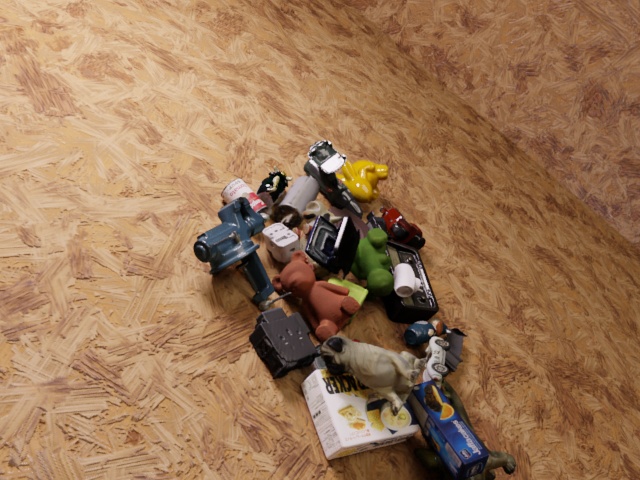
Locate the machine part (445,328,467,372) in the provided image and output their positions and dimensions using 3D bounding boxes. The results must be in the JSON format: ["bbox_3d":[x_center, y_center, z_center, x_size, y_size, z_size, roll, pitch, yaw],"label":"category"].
[{"bbox_3d":[0.344,0.280,1.414,0.084,0.039,0.139,38,37,7],"label":"machine part"}]

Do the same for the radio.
[{"bbox_3d":[0.229,0.114,1.454,0.131,0.073,0.230,14,45,-27],"label":"radio"}]

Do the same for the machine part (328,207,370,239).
[{"bbox_3d":[0.070,-0.013,1.467,0.179,0.056,0.179,25,38,-22],"label":"machine part"}]

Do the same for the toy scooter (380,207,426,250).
[{"bbox_3d":[0.238,-0.039,1.602,0.183,0.075,0.135,27,21,-55],"label":"toy scooter"}]

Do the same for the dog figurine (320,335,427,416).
[{"bbox_3d":[0.106,0.247,1.091,0.191,0.121,0.172,29,-3,18],"label":"dog figurine"}]

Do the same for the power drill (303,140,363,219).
[{"bbox_3d":[0.041,-0.174,1.510,0.232,0.086,0.207,47,-6,21],"label":"power drill"}]

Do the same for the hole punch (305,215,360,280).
[{"bbox_3d":[0.032,0.011,1.260,0.115,0.092,0.142,58,41,-49],"label":"hole punch"}]

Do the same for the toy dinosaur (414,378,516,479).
[{"bbox_3d":[0.306,0.462,1.137,0.198,0.105,0.472,28,27,-9],"label":"toy dinosaur"}]

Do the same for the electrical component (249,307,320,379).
[{"bbox_3d":[-0.076,0.206,1.108,0.115,0.058,0.134,-11,59,-49],"label":"electrical component"}]

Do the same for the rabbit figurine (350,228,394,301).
[{"bbox_3d":[0.127,0.083,1.331,0.121,0.158,0.170,-14,41,-6],"label":"rabbit figurine"}]

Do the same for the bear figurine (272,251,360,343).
[{"bbox_3d":[-0.014,0.118,1.179,0.196,0.120,0.132,43,1,5],"label":"bear figurine"}]

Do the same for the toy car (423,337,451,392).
[{"bbox_3d":[0.271,0.298,1.262,0.056,0.073,0.202,13,21,12],"label":"toy car"}]

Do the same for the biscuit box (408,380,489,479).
[{"bbox_3d":[0.251,0.377,1.080,0.063,0.059,0.203,-10,36,-21],"label":"biscuit box"}]

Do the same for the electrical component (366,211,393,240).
[{"bbox_3d":[0.154,-0.033,1.546,0.047,0.075,0.119,5,53,-39],"label":"electrical component"}]

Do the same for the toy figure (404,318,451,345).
[{"bbox_3d":[0.280,0.233,1.380,0.154,0.057,0.064,-7,25,-44],"label":"toy figure"}]

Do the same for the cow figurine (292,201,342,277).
[{"bbox_3d":[-0.003,-0.004,1.331,0.127,0.085,0.195,8,71,-44],"label":"cow figurine"}]

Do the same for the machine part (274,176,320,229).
[{"bbox_3d":[-0.060,-0.102,1.430,0.079,0.079,0.243,35,36,-7],"label":"machine part"}]

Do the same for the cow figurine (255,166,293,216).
[{"bbox_3d":[-0.120,-0.144,1.404,0.068,0.098,0.167,29,37,-4],"label":"cow figurine"}]

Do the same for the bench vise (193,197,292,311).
[{"bbox_3d":[-0.162,0.036,1.171,0.240,0.129,0.223,61,27,-5],"label":"bench vise"}]

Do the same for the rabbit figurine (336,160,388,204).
[{"bbox_3d":[0.125,-0.178,1.627,0.162,0.122,0.173,31,34,-11],"label":"rabbit figurine"}]
